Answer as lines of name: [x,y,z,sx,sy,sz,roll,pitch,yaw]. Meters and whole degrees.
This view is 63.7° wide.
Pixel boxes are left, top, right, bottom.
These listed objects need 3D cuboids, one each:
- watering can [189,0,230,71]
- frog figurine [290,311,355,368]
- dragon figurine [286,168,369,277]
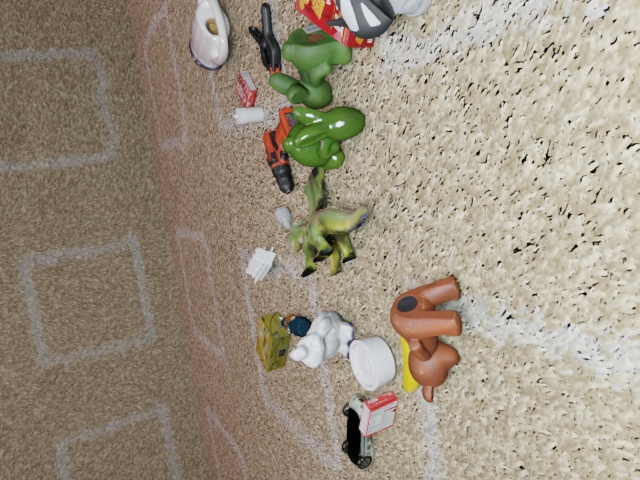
watering can: [-0.349,-0.675,1.588,0.220,0.104,0.352,-47,59,59]
frog figurine: [-0.006,0.240,1.218,0.125,0.160,0.134,64,150,28]
dragon figurine: [0.004,-0.058,1.160,0.402,0.122,0.247,126,135,-54]
